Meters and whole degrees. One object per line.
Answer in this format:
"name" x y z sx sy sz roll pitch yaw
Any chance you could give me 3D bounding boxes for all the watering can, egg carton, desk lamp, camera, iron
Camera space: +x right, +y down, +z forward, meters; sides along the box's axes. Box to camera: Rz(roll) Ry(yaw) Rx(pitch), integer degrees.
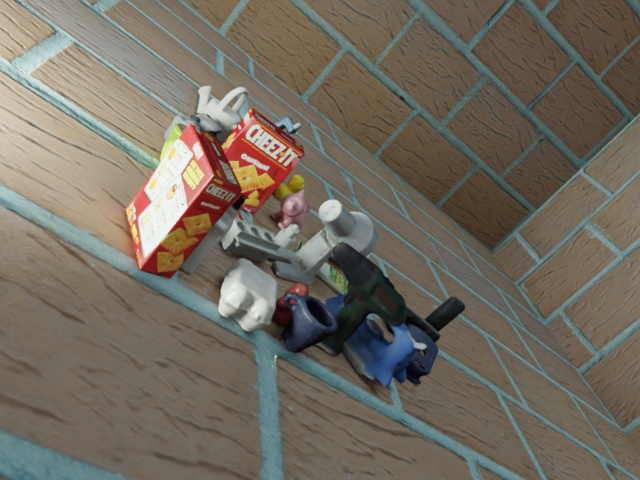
"watering can" -0.274 -0.350 1.578 0.173 0.194 0.101 39 18 -10
"egg carton" -0.134 0.099 1.064 0.107 0.069 0.150 37 19 -18
"desk lamp" 0.012 0.005 1.351 0.204 0.213 0.117 20 29 -51
"camera" -0.298 -0.255 1.466 0.136 0.100 0.143 47 18 13
"iron" 0.114 0.191 1.262 0.257 0.141 0.119 52 20 25

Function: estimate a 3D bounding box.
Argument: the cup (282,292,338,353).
"cup" -0.038 0.160 1.086 0.118 0.095 0.091 40 18 -10

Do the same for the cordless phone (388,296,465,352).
"cordless phone" 0.283 0.196 1.533 0.148 0.185 0.094 40 18 -9

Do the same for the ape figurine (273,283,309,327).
"ape figurine" -0.056 0.122 1.138 0.078 0.092 0.076 15 32 -55

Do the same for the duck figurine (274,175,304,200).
"duck figurine" -0.087 -0.159 1.716 0.077 0.086 0.105 51 19 23

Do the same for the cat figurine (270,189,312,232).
"cat figurine" -0.067 -0.083 1.537 0.067 0.117 0.128 51 20 24

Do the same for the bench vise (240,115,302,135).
"bench vise" -0.165 -0.288 1.627 0.207 0.219 0.122 44 18 3

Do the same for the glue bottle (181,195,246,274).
"glue bottle" -0.190 -0.017 1.040 0.037 0.173 0.078 38 18 -15

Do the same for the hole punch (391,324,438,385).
"hole punch" 0.230 0.277 1.393 0.109 0.091 0.101 41 18 -5

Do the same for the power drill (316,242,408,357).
"power drill" 0.060 0.132 1.171 0.230 0.208 0.075 34 20 -25

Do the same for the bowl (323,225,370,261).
"bowl" 0.062 0.019 1.646 0.168 0.074 0.167 38 19 -15
